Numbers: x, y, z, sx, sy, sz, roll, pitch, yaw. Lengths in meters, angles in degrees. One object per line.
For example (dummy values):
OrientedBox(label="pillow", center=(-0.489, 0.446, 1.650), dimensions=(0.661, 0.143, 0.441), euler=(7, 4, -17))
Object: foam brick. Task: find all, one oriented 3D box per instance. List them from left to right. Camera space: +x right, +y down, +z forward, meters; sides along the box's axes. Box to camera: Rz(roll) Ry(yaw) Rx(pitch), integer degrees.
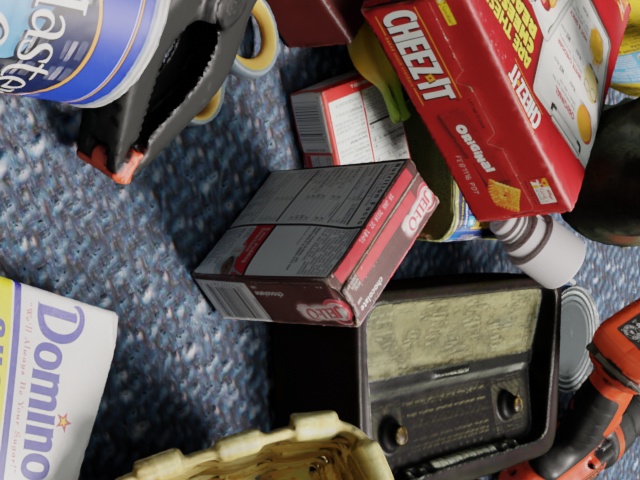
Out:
OrientedBox(label="foam brick", center=(0.003, -0.157, 0.615), dimensions=(0.051, 0.053, 0.078), euler=(49, 60, -38))

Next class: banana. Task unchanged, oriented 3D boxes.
OrientedBox(label="banana", center=(0.057, -0.159, 0.677), dimensions=(0.069, 0.037, 0.197), euler=(55, 45, -32))

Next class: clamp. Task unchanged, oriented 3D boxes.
OrientedBox(label="clamp", center=(-0.056, -0.126, 0.500), dimensions=(0.210, 0.036, 0.164), euler=(-57, 161, -2))

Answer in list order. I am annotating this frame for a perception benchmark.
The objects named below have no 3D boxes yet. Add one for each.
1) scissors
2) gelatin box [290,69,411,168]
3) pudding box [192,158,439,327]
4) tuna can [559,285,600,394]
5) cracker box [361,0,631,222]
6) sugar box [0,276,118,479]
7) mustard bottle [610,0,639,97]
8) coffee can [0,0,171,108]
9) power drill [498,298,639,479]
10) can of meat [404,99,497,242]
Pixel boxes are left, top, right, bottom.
OrientedBox(label="scissors", center=(-0.067, -0.162, 0.563), dimensions=(0.096, 0.016, 0.202), euler=(-18, 108, -42))
OrientedBox(label="gelatin box", center=(0.022, -0.057, 0.661), dimensions=(0.073, 0.030, 0.089), euler=(-28, 113, -44))
OrientedBox(label="pudding box", center=(-0.004, 0.001, 0.576), dimensions=(0.090, 0.114, 0.039), euler=(-54, 125, -30))
OrientedBox(label="tuna can", center=(0.187, 0.077, 0.850), dimensions=(0.085, 0.034, 0.086), euler=(-5, 97, -47))
OrientedBox(label="cracker box", center=(0.117, -0.142, 0.656), dimensions=(0.164, 0.072, 0.213), euler=(56, 43, -31))
OrientedBox(label="sugar box", center=(-0.171, 0.052, 0.449), dimensions=(0.176, 0.048, 0.093), euler=(23, 76, -45))
OrientedBox(label="mustard bottle", center=(0.243, -0.165, 0.842), dimensions=(0.191, 0.096, 0.058), euler=(40, 58, -42))
OrientedBox(label="coffee can", center=(-0.144, -0.111, 0.421), dimensions=(0.140, 0.103, 0.103), euler=(2, 92, -47))
OrientedBox(label="power drill", center=(0.230, 0.119, 0.815), dimensions=(0.184, 0.057, 0.188), euler=(-27, 148, -36))
OrientedBox(label="can of meat", center=(0.097, -0.049, 0.724), dimensions=(0.083, 0.058, 0.102), euler=(-4, 96, -46))
